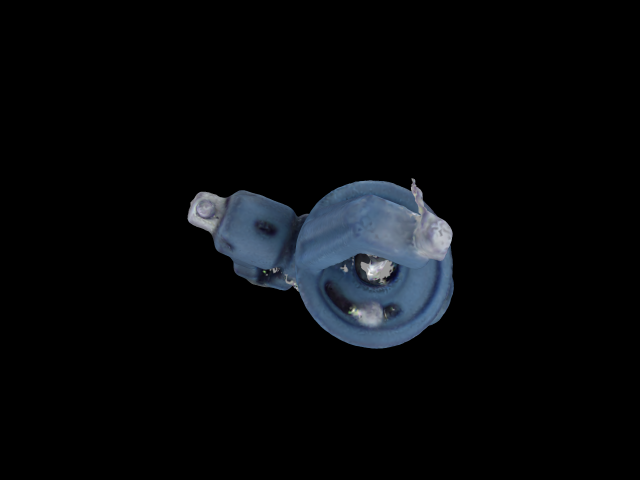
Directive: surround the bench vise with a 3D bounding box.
[{"bbox_3d":[0.003,0.013,0.398,0.207,0.220,0.121,0,78,0],"label":"bench vise"}]
